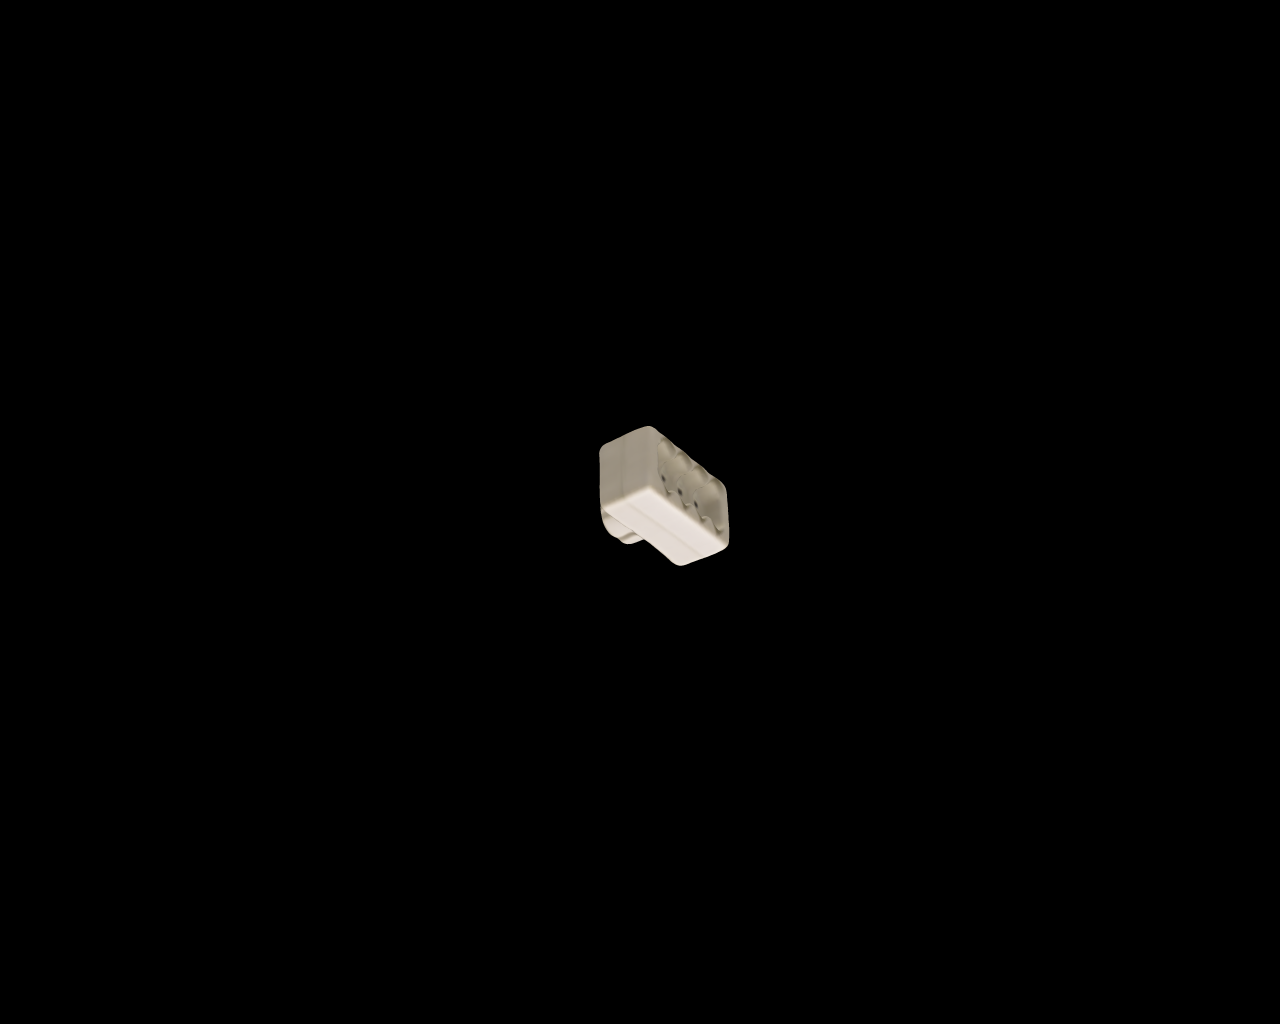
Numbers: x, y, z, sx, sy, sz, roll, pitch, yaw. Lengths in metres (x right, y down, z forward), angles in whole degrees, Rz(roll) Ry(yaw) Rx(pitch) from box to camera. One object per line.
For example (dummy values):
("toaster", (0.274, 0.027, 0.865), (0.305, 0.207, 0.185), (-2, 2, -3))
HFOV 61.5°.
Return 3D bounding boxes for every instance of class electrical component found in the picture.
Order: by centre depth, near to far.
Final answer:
("electrical component", (0.001, -0.003, 0.650), (0.075, 0.047, 0.083), (-22, -39, 30))
